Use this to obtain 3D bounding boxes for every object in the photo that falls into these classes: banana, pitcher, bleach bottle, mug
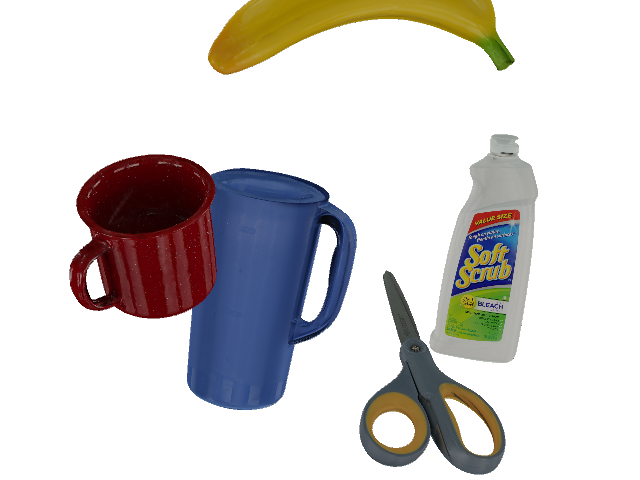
[{"bbox_3d":[0.027,-0.137,0.638,0.197,0.069,0.037,-5,-15,-18],"label":"banana"},{"bbox_3d":[-0.064,0.053,1.126,0.144,0.243,0.149,2,17,-25],"label":"pitcher"},{"bbox_3d":[0.184,0.007,1.191,0.103,0.251,0.068,8,16,15],"label":"bleach bottle"},{"bbox_3d":[-0.123,0.006,0.733,0.093,0.081,0.117,25,47,29],"label":"mug"}]

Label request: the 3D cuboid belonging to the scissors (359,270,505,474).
[{"bbox_3d":[0.048,0.083,0.700,0.096,0.016,0.202,-9,35,-21],"label":"scissors"}]
